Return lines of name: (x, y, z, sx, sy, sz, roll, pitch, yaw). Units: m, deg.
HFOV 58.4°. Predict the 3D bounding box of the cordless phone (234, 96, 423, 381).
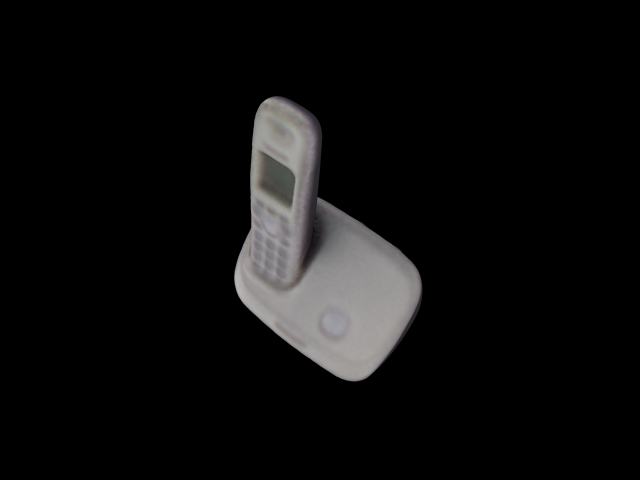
cordless phone: (0.004, 0.001, 0.400, 0.147, 0.185, 0.094, 32, 58, 23)
